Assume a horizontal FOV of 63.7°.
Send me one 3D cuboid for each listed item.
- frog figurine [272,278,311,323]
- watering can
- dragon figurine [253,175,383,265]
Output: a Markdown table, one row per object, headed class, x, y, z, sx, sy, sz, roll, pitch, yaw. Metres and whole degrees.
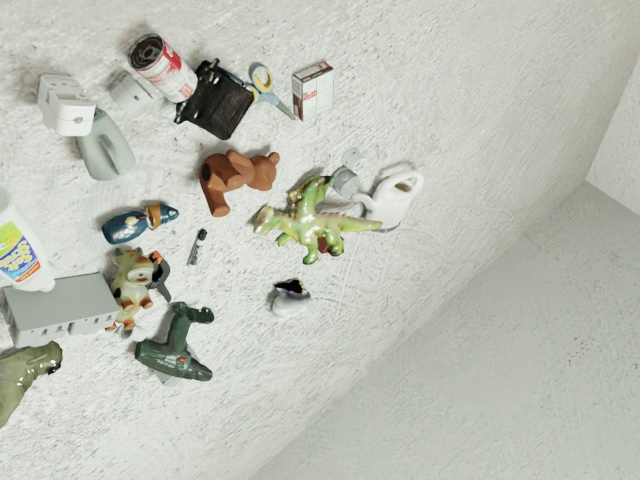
| class | x | y | z | sx | sy | sz | roll | pitch | yaw |
| --- | --- | --- | --- | --- | --- | --- | --- | --- | --- |
| frog figurine | -0.100 | 0.216 | 1.663 | 0.139 | 0.123 | 0.156 | -34 | 143 | -58 |
| watering can | 0.196 | -0.115 | 1.626 | 0.351 | 0.105 | 0.219 | -21 | 144 | -37 |
| dragon figurine | 0.004 | -0.071 | 1.410 | 0.413 | 0.124 | 0.237 | -19 | 136 | -22 |
